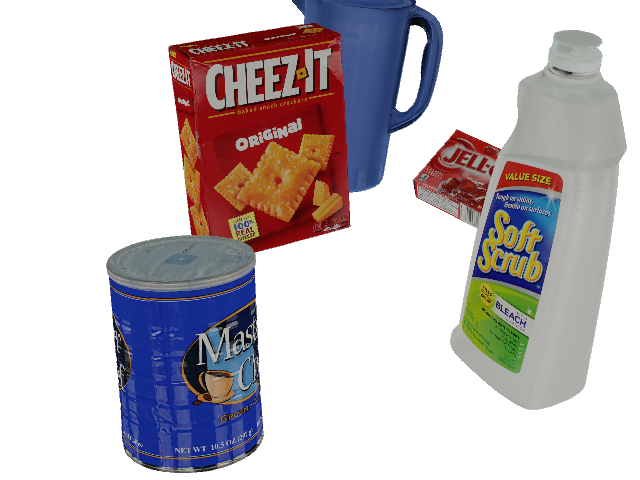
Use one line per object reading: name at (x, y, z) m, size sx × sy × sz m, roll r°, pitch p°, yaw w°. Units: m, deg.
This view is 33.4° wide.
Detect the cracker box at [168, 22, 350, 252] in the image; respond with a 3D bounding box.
cracker box at (-0.056, -0.100, 1.085) m, size 0.164 × 0.214 × 0.072 m, roll -14°, pitch 26°, yaw -23°

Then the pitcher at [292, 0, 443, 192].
pitcher at (0.046, -0.185, 1.301) m, size 0.144 × 0.243 × 0.149 m, roll -8°, pitch 29°, yaw -26°

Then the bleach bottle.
bleach bottle at (0.143, -0.015, 0.695) m, size 0.068 × 0.251 × 0.103 m, roll -16°, pitch 36°, yaw -26°

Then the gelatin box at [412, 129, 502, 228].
gelatin box at (0.140, -0.054, 0.968) m, size 0.089 × 0.073 × 0.030 m, roll 29°, pitch -27°, yaw 26°

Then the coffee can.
coffee can at (-0.094, 0.077, 0.757) m, size 0.103 × 0.140 × 0.103 m, roll -2°, pitch 18°, yaw 0°
